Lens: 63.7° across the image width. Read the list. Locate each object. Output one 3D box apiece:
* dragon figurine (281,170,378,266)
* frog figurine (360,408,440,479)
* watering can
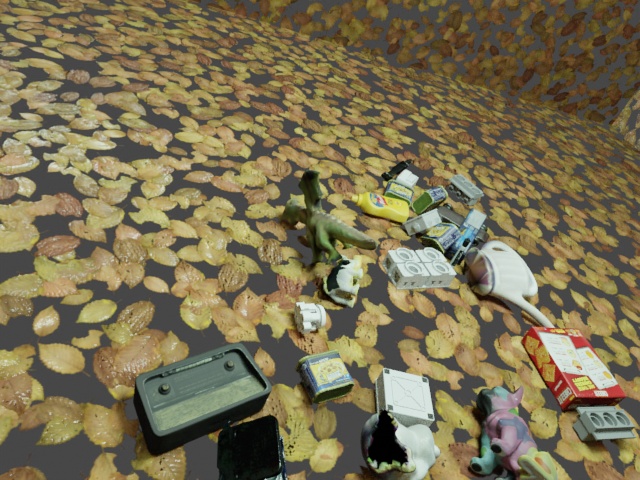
[{"bbox_3d":[0.004,-0.068,1.346,0.123,0.407,0.242,-26,95,-28],"label":"dragon figurine"},{"bbox_3d":[0.154,0.401,0.993,0.139,0.122,0.157,40,3,37],"label":"frog figurine"},{"bbox_3d":[0.557,0.134,1.524,0.224,0.101,0.356,6,46,-20],"label":"watering can"}]
